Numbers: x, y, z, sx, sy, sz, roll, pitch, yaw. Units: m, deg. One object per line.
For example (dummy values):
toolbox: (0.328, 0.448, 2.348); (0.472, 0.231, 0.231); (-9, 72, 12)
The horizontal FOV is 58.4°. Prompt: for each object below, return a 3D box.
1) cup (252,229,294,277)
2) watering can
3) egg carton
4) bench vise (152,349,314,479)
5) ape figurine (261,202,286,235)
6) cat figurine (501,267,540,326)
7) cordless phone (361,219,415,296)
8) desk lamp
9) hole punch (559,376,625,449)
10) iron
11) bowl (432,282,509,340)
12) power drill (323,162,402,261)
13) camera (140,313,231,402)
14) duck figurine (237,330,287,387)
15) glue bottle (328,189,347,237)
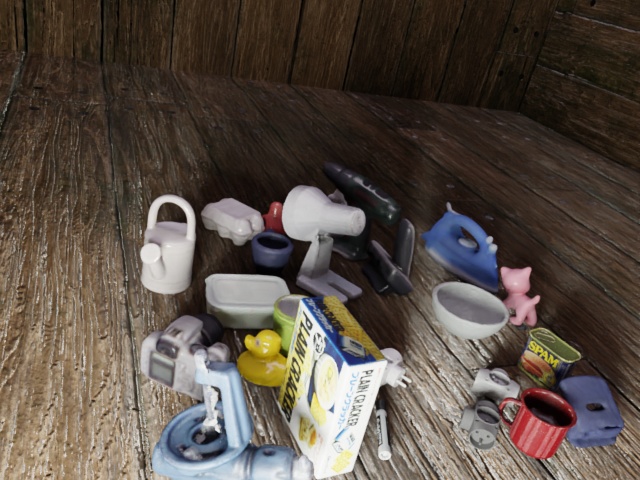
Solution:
cup: (-0.113, 0.035, 1.270); (0.092, 0.095, 0.117); (4, 28, -17)
watering can: (-0.298, 0.005, 1.135); (0.101, 0.194, 0.172); (5, 28, -15)
egg carton: (-0.214, -0.047, 1.414); (0.150, 0.069, 0.107); (26, 30, 24)
bench vise: (-0.106, 0.240, 0.738); (0.207, 0.220, 0.121); (8, 27, -9)
ape figurine: (-0.112, -0.054, 1.447); (0.077, 0.092, 0.076); (16, 27, 6)
cat figurine: (0.468, 0.120, 1.340); (0.067, 0.118, 0.127); (2, 29, -20)
cordless phone: (0.172, 0.021, 1.324); (0.094, 0.185, 0.147); (-1, 30, -25)
desk lamp: (0.012, 0.004, 1.254); (0.202, 0.213, 0.118); (28, 31, 28)
hole punch: (0.480, 0.304, 1.019); (0.109, 0.091, 0.101); (2, 29, -20)
iron: (0.386, 0.014, 1.482); (0.119, 0.141, 0.257); (-7, 33, -34)
bowl: (0.315, 0.164, 1.236); (0.167, 0.075, 0.167); (10, 27, -5)
power drill: (0.084, -0.063, 1.423); (0.229, 0.208, 0.076); (26, 30, 24)
camera: (-0.203, 0.176, 0.951); (0.143, 0.101, 0.137); (20, 28, 14)
duck figurine: (-0.087, 0.196, 0.981); (0.104, 0.086, 0.077); (16, 27, 6)
glue bottle: (0.045, -0.089, 1.495); (0.078, 0.173, 0.037); (-1, 30, -25)
